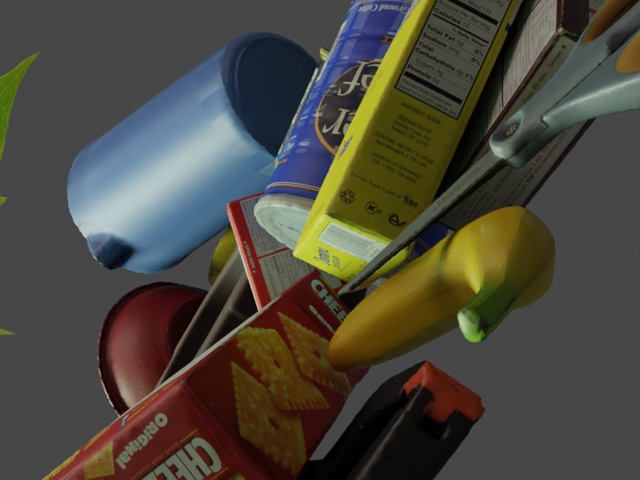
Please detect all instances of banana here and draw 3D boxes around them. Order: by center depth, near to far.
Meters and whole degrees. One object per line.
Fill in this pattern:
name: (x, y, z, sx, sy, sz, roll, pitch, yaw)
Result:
banana: (0.049, 0.021, 0.436, 0.069, 0.037, 0.198, -28, -5, -16)

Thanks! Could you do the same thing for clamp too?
clamp: (0.001, 0.127, 0.465, 0.210, 0.036, 0.164, -54, 4, 47)

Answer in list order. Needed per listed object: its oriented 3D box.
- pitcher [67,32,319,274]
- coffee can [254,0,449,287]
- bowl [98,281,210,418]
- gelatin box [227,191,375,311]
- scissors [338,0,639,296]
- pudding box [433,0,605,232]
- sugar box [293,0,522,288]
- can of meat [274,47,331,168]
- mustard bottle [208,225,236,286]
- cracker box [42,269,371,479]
pitcher: (-0.093, -0.078, 0.875, 0.243, 0.144, 0.149, -28, 71, 47)
coffee can: (0.038, -0.056, 0.594, 0.140, 0.102, 0.103, -66, 7, -14)
bowl: (-0.105, 0.101, 0.912, 0.055, 0.162, 0.162, -34, 26, 43)
gelatin box: (-0.004, 0.001, 0.650, 0.030, 0.089, 0.073, 102, 150, -80)
scissors: (0.081, -0.036, 0.374, 0.202, 0.016, 0.096, -48, 18, 9)
pudding box: (0.094, -0.064, 0.481, 0.090, 0.039, 0.114, -73, 10, -50)
sugar box: (0.047, -0.070, 0.495, 0.093, 0.048, 0.176, 132, 161, -74)
can of meat: (0.030, -0.066, 0.695, 0.057, 0.102, 0.084, -99, 33, -77)
mustard bottle: (-0.030, -0.036, 0.955, 0.058, 0.096, 0.191, 56, -136, -59)
cracker box: (-0.066, 0.108, 0.533, 0.164, 0.072, 0.213, -40, -2, 17)
